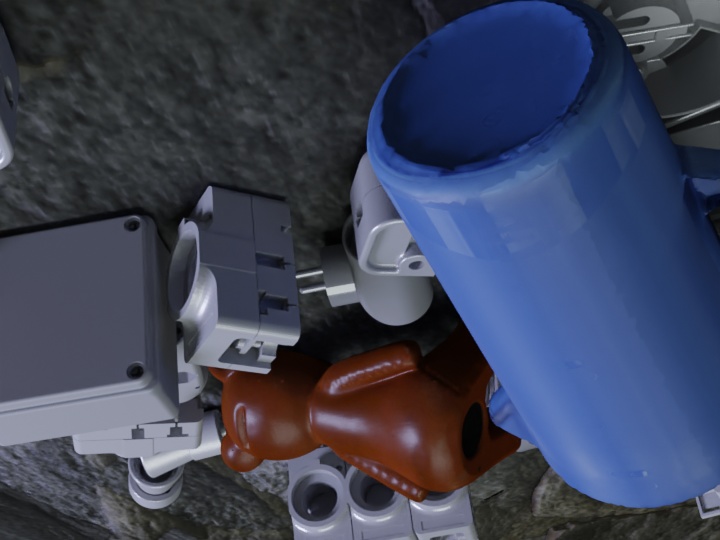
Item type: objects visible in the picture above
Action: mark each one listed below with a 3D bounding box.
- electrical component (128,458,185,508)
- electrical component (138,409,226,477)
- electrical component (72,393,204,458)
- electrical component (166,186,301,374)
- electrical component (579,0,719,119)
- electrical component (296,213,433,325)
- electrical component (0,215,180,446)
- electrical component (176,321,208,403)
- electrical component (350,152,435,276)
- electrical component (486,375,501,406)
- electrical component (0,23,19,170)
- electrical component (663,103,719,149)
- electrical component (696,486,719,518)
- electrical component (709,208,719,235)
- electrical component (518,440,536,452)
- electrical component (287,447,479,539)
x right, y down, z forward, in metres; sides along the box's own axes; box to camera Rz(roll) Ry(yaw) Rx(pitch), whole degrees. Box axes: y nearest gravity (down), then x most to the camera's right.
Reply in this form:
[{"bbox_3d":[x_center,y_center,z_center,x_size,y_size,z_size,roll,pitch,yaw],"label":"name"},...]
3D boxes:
[{"bbox_3d":[-0.167,0.167,0.880,0.045,0.045,0.055,0,148,-12],"label":"electrical component"},{"bbox_3d":[-0.135,0.132,0.835,0.065,0.044,0.044,-15,148,2],"label":"electrical component"},{"bbox_3d":[-0.158,0.099,0.766,0.089,0.050,0.055,-1,148,-11],"label":"electrical component"},{"bbox_3d":[-0.071,0.005,0.592,0.056,0.089,0.050,11,144,-27],"label":"electrical component"},{"bbox_3d":[0.120,-0.111,0.467,0.099,0.064,0.099,-6,149,-3],"label":"electrical component"},{"bbox_3d":[0.000,0.000,0.643,0.079,0.044,0.077,-11,149,6],"label":"electrical component"},{"bbox_3d":[-0.161,0.033,0.602,0.109,0.108,0.056,-10,151,3],"label":"electrical component"},{"bbox_3d":[-0.143,0.054,0.701,0.079,0.043,0.077,-6,149,-3],"label":"electrical component"},{"bbox_3d":[0.045,-0.035,0.581,0.095,0.059,0.053,1,148,-13],"label":"electrical component"},{"bbox_3d":[0.104,0.084,0.804,0.081,0.043,0.043,1,148,-14],"label":"electrical component"},{"bbox_3d":[-0.197,-0.078,0.457,0.095,0.059,0.053,-5,149,-5],"label":"electrical component"},{"bbox_3d":[0.155,-0.075,0.538,0.096,0.061,0.062,-22,146,22],"label":"electrical component"},{"bbox_3d":[0.282,0.119,0.826,0.079,0.121,0.063,-21,144,20],"label":"electrical component"},{"bbox_3d":[0.221,-0.033,0.587,0.059,0.095,0.053,-18,148,16],"label":"electrical component"},{"bbox_3d":[0.163,0.117,0.871,0.079,0.044,0.077,20,139,-37],"label":"electrical component"},{"bbox_3d":[0.019,0.194,0.922,0.150,0.089,0.061,-11,149,6],"label":"electrical component"}]
